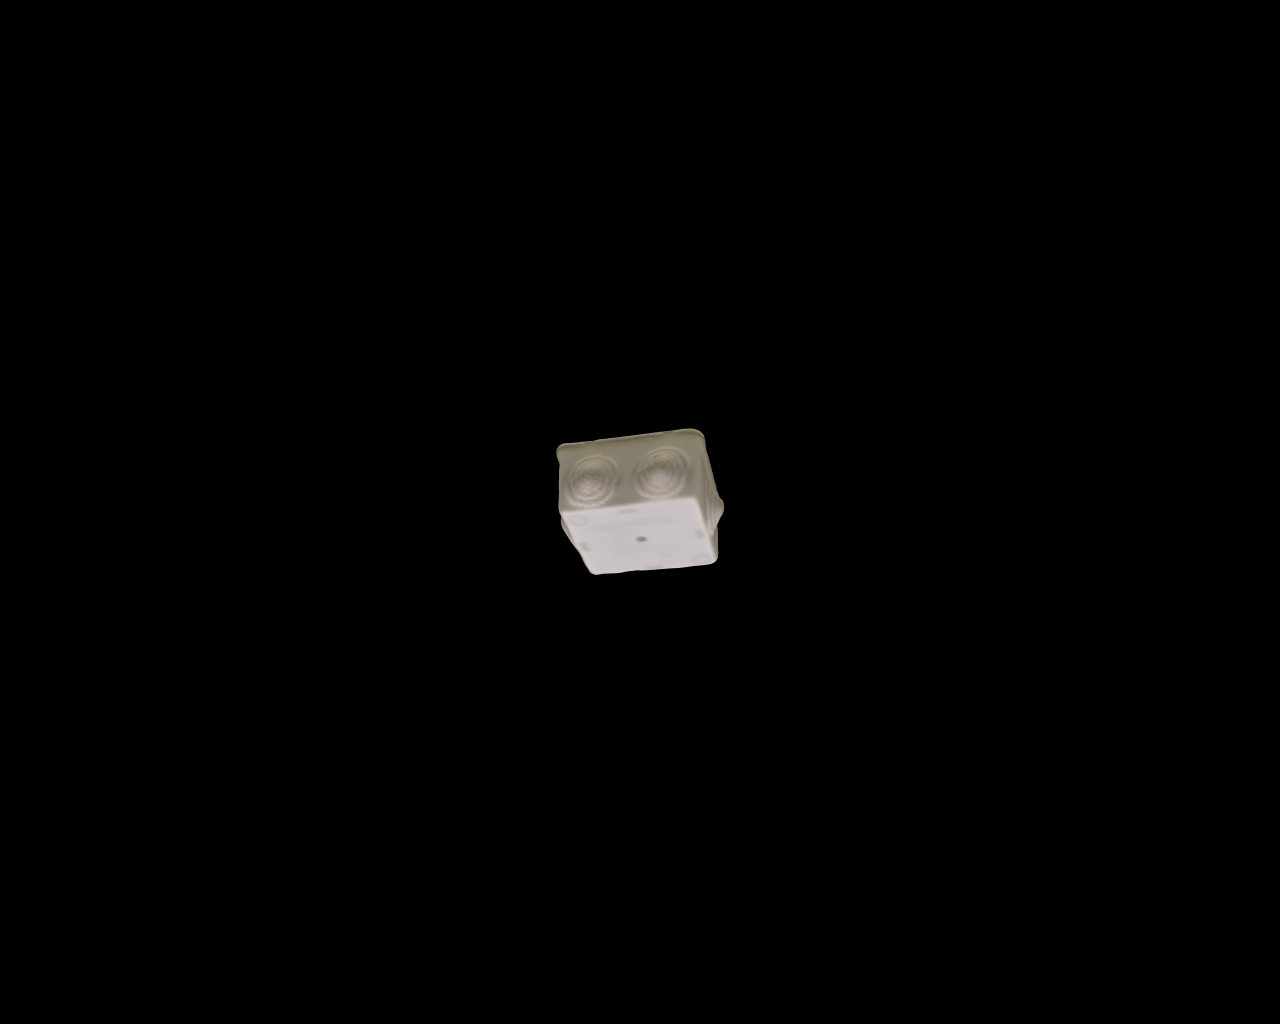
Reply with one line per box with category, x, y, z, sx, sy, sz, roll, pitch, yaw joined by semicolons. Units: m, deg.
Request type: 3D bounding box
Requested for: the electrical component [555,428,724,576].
electrical component;0.001;-0.003;0.650;0.100;0.048;0.099;-6;-32;9
